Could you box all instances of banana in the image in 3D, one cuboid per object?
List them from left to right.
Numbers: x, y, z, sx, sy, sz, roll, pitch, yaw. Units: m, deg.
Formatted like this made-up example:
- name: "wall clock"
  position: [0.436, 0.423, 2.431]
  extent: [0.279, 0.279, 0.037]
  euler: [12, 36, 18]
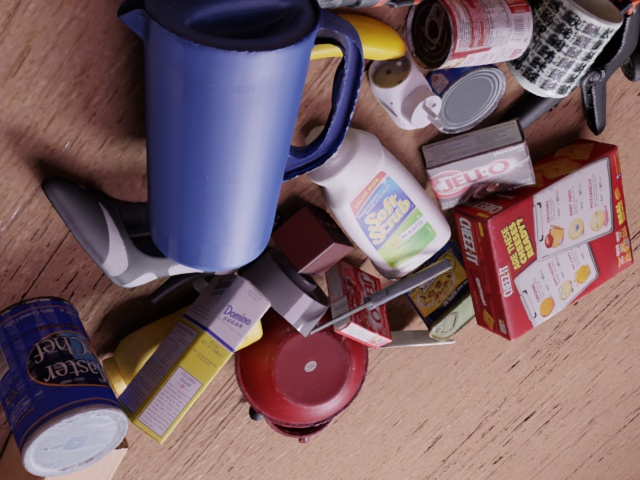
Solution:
- name: "banana"
  position: [-0.004, -0.170, 0.939]
  extent: [0.197, 0.037, 0.070]
  euler: [-16, 161, -22]

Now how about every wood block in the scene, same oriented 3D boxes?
- name: "wood block"
  position: [-0.302, 0.265, 1.202]
  extent: [0.090, 0.090, 0.206]
  euler: [-2, 137, -39]

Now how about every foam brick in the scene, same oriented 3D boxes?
- name: "foam brick"
  position: [-0.007, 0.001, 1.124]
  extent: [0.051, 0.053, 0.078]
  euler: [-40, 166, 11]

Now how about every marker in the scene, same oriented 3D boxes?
- name: "marker"
  position: [-0.085, 0.013, 1.121]
  extent: [0.121, 0.020, 0.020]
  euler: [-42, 147, 13]

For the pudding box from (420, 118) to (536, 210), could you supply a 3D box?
- name: "pudding box"
  position: [0.174, -0.082, 1.173]
  extent: [0.113, 0.039, 0.090]
  euler: [-18, 149, 9]

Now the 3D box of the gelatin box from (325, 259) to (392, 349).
- name: "gelatin box"
  position: [0.045, 0.074, 1.236]
  extent: [0.030, 0.089, 0.073]
  euler: [-33, 139, 30]

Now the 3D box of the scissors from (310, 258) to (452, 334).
- name: "scissors"
  position: [0.059, 0.069, 1.196]
  extent: [0.201, 0.016, 0.096]
  euler: [-25, 175, -23]

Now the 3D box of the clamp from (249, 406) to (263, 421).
- name: "clamp"
  position: [-0.016, 0.182, 1.386]
  extent: [0.120, 0.039, 0.172]
  euler: [3, 125, -41]

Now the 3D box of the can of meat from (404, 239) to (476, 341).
- name: "can of meat"
  position: [0.160, 0.061, 1.335]
  extent: [0.102, 0.084, 0.057]
  euler: [-44, 146, 17]

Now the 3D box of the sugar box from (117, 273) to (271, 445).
- name: "sugar box"
  position: [-0.127, 0.113, 1.066]
  extent: [0.048, 0.093, 0.176]
  euler: [44, 80, -19]

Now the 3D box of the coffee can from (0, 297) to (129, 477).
- name: "coffee can"
  position: [-0.258, 0.141, 1.028]
  extent: [0.102, 0.140, 0.103]
  euler: [-22, 146, -16]

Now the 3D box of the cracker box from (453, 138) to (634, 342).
- name: "cracker box"
  position: [0.268, -0.004, 1.268]
  extent: [0.213, 0.072, 0.164]
  euler: [-28, 117, -25]

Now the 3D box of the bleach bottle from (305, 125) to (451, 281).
- name: "bleach bottle"
  position: [0.049, -0.045, 1.123]
  extent: [0.103, 0.068, 0.250]
  euler: [-36, 145, 10]

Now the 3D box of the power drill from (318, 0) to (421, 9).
- name: "power drill"
  position: [0.068, -0.269, 0.848]
  extent: [0.184, 0.057, 0.188]
  euler: [-18, 148, -29]

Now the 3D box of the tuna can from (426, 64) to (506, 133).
- name: "tuna can"
  position: [0.145, -0.152, 1.088]
  extent: [0.086, 0.034, 0.086]
  euler: [-22, 146, -16]

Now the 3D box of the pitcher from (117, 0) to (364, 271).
- name: "pitcher"
  position: [-0.070, -0.092, 0.862]
  extent: [0.144, 0.149, 0.243]
  euler: [-34, 148, -37]

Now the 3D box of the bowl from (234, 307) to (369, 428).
- name: "bowl"
  position: [-0.016, 0.143, 1.228]
  extent: [0.162, 0.162, 0.055]
  euler: [-28, -171, -8]

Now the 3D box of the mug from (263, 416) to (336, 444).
- name: "mug"
  position: [-0.025, 0.194, 1.317]
  extent: [0.093, 0.081, 0.117]
  euler: [-9, 112, 0]

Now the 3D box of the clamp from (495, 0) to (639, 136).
- name: "clamp"
  position: [0.279, -0.181, 1.163]
  extent: [0.164, 0.036, 0.210]
  euler: [-14, 144, -25]

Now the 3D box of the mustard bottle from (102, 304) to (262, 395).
- name: "mustard bottle"
  position: [-0.159, 0.116, 1.157]
  extent: [0.191, 0.058, 0.096]
  euler: [-26, 154, -12]

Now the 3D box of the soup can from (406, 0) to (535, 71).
- name: "soup can"
  position: [0.140, -0.197, 0.993]
  extent: [0.102, 0.068, 0.069]
  euler: [-12, 142, -30]
